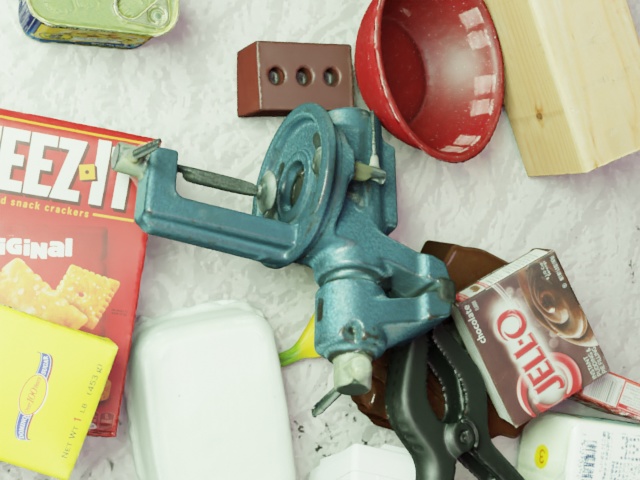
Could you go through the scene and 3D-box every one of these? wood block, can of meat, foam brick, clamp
[{"bbox_3d":[0.196,-0.165,0.878,0.090,0.091,0.206,-22,99,-19],"label":"wood block"},{"bbox_3d":[-0.157,-0.167,0.743,0.102,0.084,0.057,2,89,-21],"label":"can of meat"},{"bbox_3d":[-0.020,-0.122,0.815,0.078,0.051,0.053,-3,91,-21],"label":"foam brick"},{"bbox_3d":[0.091,0.156,0.789,0.164,0.036,0.210,-22,91,-42],"label":"clamp"}]

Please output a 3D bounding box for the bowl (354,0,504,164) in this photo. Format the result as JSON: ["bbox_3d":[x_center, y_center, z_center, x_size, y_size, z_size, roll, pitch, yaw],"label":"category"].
[{"bbox_3d":[0.077,-0.136,0.833,0.161,0.055,0.162,8,79,-45],"label":"bowl"}]

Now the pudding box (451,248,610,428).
[{"bbox_3d":[0.161,0.075,0.830,0.090,0.039,0.113,-29,98,-11],"label":"pudding box"}]

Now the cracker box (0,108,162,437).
[{"bbox_3d":[-0.207,0.022,0.733,0.164,0.072,0.214,10,87,-20],"label":"cracker box"}]

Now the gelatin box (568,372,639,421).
[{"bbox_3d":[0.238,0.129,0.907,0.089,0.073,0.030,23,82,-20],"label":"gelatin box"}]

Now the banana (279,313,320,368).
[{"bbox_3d":[0.011,0.007,0.837,0.069,0.037,0.198,8,88,-20],"label":"banana"}]

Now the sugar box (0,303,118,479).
[{"bbox_3d":[-0.225,0.078,0.663,0.176,0.048,0.093,21,82,-18],"label":"sugar box"}]
